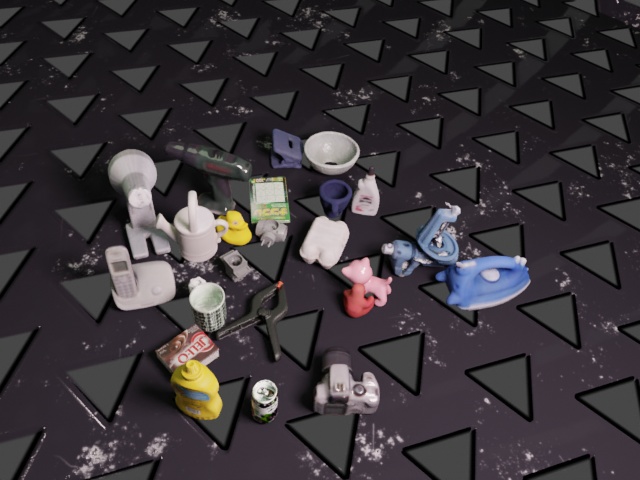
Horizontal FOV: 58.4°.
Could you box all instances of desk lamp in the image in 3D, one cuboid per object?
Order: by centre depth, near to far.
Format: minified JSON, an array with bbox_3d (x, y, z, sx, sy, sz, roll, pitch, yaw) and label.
[{"bbox_3d":[-0.459,-0.097,1.468,0.118,0.213,0.203,-16,53,-17],"label":"desk lamp"}]

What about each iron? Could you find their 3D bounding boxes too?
[{"bbox_3d":[0.432,0.084,1.441,0.258,0.141,0.118,-8,51,-12],"label":"iron"}]

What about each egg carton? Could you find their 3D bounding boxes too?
[{"bbox_3d":[0.014,0.005,1.518,0.107,0.069,0.150,16,50,8],"label":"egg carton"}]

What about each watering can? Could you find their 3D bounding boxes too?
[{"bbox_3d":[-0.323,-0.038,1.443,0.173,0.194,0.100,-19,54,-20],"label":"watering can"}]

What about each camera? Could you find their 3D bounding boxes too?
[{"bbox_3d":[0.055,0.301,1.250,0.143,0.101,0.136,2,50,-3],"label":"camera"}]

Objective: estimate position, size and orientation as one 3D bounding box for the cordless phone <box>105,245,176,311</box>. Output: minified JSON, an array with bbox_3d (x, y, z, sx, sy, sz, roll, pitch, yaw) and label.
[{"bbox_3d":[-0.422,0.076,1.343,0.148,0.185,0.094,-13,52,-15],"label":"cordless phone"}]

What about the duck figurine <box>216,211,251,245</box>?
[{"bbox_3d":[-0.232,-0.044,1.527,0.104,0.086,0.078,30,54,19],"label":"duck figurine"}]

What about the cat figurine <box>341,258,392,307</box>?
[{"bbox_3d":[0.118,0.094,1.420,0.127,0.118,0.067,17,50,9],"label":"cat figurine"}]

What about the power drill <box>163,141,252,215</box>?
[{"bbox_3d":[-0.297,-0.167,1.545,0.229,0.208,0.075,7,50,1],"label":"power drill"}]

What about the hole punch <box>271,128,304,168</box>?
[{"bbox_3d":[-0.099,-0.280,1.735,0.101,0.091,0.108,-2,50,-6],"label":"hole punch"}]

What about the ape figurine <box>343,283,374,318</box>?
[{"bbox_3d":[0.092,0.140,1.396,0.077,0.092,0.076,31,54,20],"label":"ape figurine"}]

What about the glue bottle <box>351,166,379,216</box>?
[{"bbox_3d":[0.131,-0.139,1.583,0.078,0.173,0.037,6,50,1],"label":"glue bottle"}]

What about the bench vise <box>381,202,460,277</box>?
[{"bbox_3d":[0.269,0.007,1.441,0.208,0.220,0.121,-20,54,-20],"label":"bench vise"}]

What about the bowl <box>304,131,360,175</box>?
[{"bbox_3d":[0.033,-0.249,1.732,0.167,0.075,0.167,3,50,-3],"label":"bowl"}]

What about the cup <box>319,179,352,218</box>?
[{"bbox_3d":[0.040,-0.097,1.590,0.091,0.095,0.117,3,50,-2],"label":"cup"}]
